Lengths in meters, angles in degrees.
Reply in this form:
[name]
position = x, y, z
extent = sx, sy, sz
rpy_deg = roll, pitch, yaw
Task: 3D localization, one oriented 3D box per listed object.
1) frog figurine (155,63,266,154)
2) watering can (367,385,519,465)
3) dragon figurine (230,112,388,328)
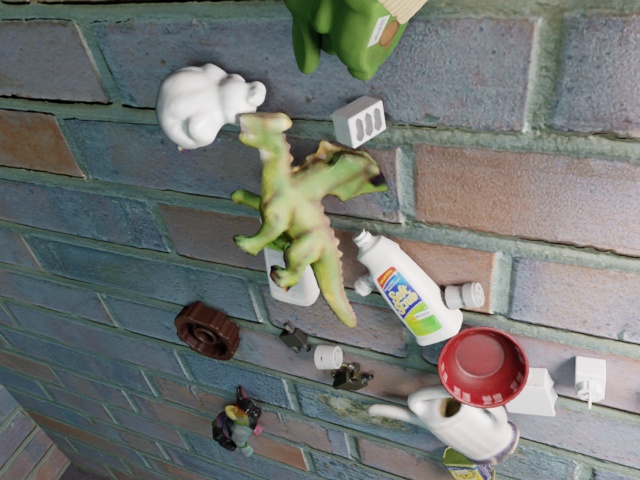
[frog figurine]
position = -0.168, -0.208, 0.789
extent = 0.159, 0.140, 0.120
rpy_deg = -4, 147, 33
[watering can]
position = 0.274, 0.395, 1.125
extent = 0.223, 0.106, 0.342
rpy_deg = 40, 142, -12
[dragon figurine]
position = 0.003, -0.042, 0.840
extent = 0.240, 0.125, 0.406
rpy_deg = -39, 111, 20
